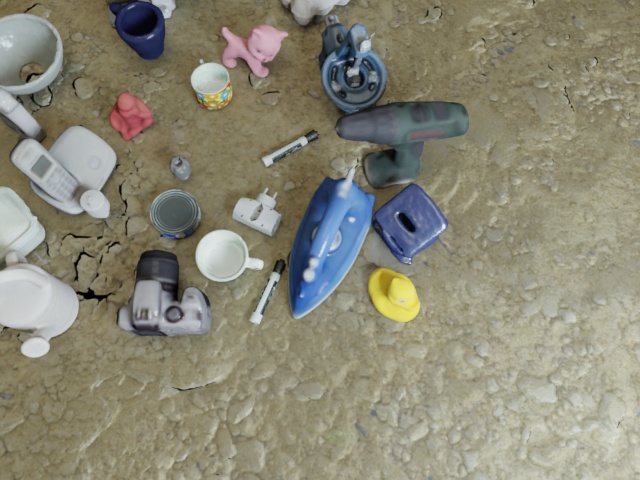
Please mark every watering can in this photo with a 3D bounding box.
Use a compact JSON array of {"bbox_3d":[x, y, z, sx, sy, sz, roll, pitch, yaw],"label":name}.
[{"bbox_3d":[-0.452,0.093,0.883,0.172,0.194,0.101,43,75,11],"label":"watering can"}]

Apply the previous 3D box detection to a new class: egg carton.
[{"bbox_3d":[-0.007,-0.510,1.166,0.150,0.069,0.107,-33,76,-12],"label":"egg carton"}]

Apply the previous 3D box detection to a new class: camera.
[{"bbox_3d":[-0.255,0.086,0.943,0.143,0.101,0.137,0,72,-2],"label":"camera"}]

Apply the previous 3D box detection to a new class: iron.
[{"bbox_3d":[0.009,0.003,0.960,0.118,0.141,0.258,21,72,5],"label":"iron"}]

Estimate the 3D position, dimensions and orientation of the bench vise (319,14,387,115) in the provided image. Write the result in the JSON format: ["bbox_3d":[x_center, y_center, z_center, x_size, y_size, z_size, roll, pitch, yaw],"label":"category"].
[{"bbox_3d":[0.041,-0.329,1.030,0.121,0.220,0.207,-34,76,-12],"label":"bench vise"}]

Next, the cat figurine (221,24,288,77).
[{"bbox_3d":[-0.127,-0.375,1.092,0.127,0.118,0.067,16,72,3],"label":"cat figurine"}]

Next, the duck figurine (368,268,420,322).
[{"bbox_3d":[0.129,0.086,0.967,0.077,0.086,0.104,-40,77,-13],"label":"duck figurine"}]

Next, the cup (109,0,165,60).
[{"bbox_3d":[-0.347,-0.400,1.102,0.117,0.095,0.092,32,73,8],"label":"cup"}]

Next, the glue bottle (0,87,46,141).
[{"bbox_3d":[-0.547,-0.235,0.998,0.078,0.173,0.037,31,73,8],"label":"glue bottle"}]

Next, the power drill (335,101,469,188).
[{"bbox_3d":[0.132,-0.167,0.986,0.229,0.208,0.075,-13,73,-6],"label":"power drill"}]

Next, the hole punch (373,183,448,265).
[{"bbox_3d":[0.156,-0.027,1.003,0.101,0.091,0.108,-34,76,-12],"label":"hole punch"}]

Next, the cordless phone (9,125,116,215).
[{"bbox_3d":[-0.434,-0.139,0.965,0.094,0.185,0.148,23,72,6],"label":"cordless phone"}]

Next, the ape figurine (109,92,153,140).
[{"bbox_3d":[-0.349,-0.237,1.050,0.078,0.092,0.076,3,72,-1],"label":"ape figurine"}]

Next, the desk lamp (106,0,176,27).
[{"bbox_3d":[-0.330,-0.523,1.081,0.203,0.213,0.118,-15,73,-7],"label":"desk lamp"}]

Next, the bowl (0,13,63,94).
[{"bbox_3d":[-0.560,-0.339,1.084,0.167,0.075,0.167,1,72,-2],"label":"bowl"}]
